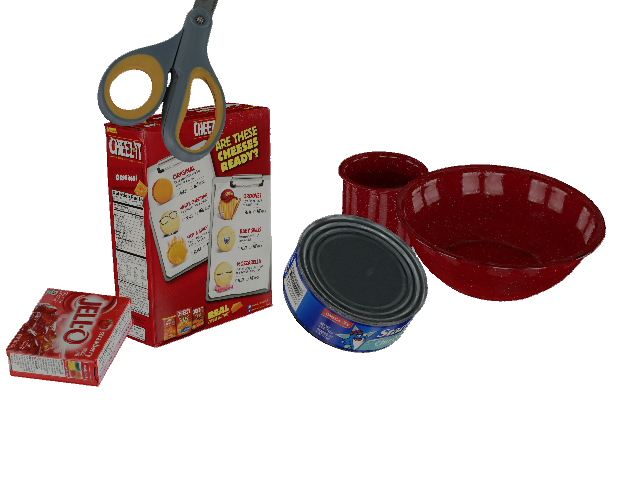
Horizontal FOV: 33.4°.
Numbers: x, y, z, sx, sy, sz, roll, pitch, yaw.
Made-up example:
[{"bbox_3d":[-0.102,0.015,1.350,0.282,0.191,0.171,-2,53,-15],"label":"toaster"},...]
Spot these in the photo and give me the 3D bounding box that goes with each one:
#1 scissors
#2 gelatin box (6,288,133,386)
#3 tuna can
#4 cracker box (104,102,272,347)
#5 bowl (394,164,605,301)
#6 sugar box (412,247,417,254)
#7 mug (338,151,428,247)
[{"bbox_3d":[-0.105,-0.149,0.747,0.096,0.202,0.016,6,-23,-19],"label":"scissors"},{"bbox_3d":[-0.198,0.075,0.852,0.073,0.030,0.089,6,32,8],"label":"gelatin box"},{"bbox_3d":[0.020,0.027,0.659,0.086,0.086,0.034,0,-40,-27],"label":"tuna can"},{"bbox_3d":[-0.127,-0.020,1.061,0.072,0.214,0.163,13,21,40],"label":"cracker box"},{"bbox_3d":[0.136,0.000,0.835,0.162,0.055,0.162,2,31,-1],"label":"bowl"},{"bbox_3d":[0.190,-0.025,1.299,0.176,0.093,0.048,3,23,-20],"label":"sugar box"},{"bbox_3d":[0.076,-0.038,1.117,0.117,0.081,0.093,-5,30,-10],"label":"mug"}]
